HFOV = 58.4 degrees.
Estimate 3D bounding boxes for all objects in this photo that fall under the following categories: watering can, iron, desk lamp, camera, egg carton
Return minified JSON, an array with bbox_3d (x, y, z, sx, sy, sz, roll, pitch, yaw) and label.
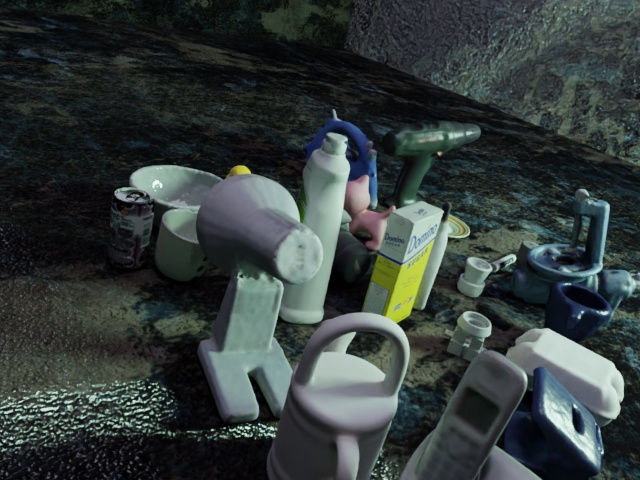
[{"bbox_3d":[0.016,0.142,0.525,0.101,0.194,0.172,0,29,-28],"label":"watering can"},{"bbox_3d":[0.069,-0.189,1.286,0.119,0.141,0.257,-3,31,-34],"label":"iron"},{"bbox_3d":[-0.066,0.052,0.638,0.118,0.213,0.202,1,29,-28],"label":"desk lamp"},{"bbox_3d":[0.008,0.003,0.910,0.144,0.101,0.136,-6,33,-38],"label":"camera"},{"bbox_3d":[0.325,0.182,0.765,0.150,0.069,0.107,28,28,24],"label":"egg carton"}]

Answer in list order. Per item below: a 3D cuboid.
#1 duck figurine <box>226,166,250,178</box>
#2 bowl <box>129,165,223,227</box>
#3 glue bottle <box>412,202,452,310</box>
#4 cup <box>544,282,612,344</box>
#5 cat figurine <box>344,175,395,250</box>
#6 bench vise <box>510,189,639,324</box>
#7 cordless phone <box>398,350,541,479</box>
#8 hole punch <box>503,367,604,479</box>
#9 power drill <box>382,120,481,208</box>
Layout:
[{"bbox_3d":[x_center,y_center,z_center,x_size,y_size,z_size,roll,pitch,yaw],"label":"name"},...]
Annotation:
[{"bbox_3d":[-0.147,-0.094,1.036,0.077,0.086,0.104,15,25,-1],"label":"duck figurine"},{"bbox_3d":[-0.226,-0.057,0.929,0.167,0.075,0.167,13,26,-6],"label":"bowl"},{"bbox_3d":[0.170,0.019,0.886,0.037,0.173,0.078,17,26,4],"label":"glue bottle"},{"bbox_3d":[0.380,0.129,0.875,0.091,0.095,0.118,26,27,21],"label":"cup"},{"bbox_3d":[0.077,-0.059,1.055,0.127,0.118,0.067,23,26,14],"label":"cat figurine"},{"bbox_3d":[0.456,0.025,0.983,0.208,0.220,0.121,8,26,-15],"label":"bench vise"},{"bbox_3d":[0.157,0.200,0.498,0.147,0.185,0.094,30,29,28],"label":"cordless phone"},{"bbox_3d":[0.273,0.212,0.650,0.101,0.091,0.109,22,26,13],"label":"hole punch"},{"bbox_3d":[0.228,-0.163,1.245,0.230,0.208,0.075,0,30,-29],"label":"power drill"}]
